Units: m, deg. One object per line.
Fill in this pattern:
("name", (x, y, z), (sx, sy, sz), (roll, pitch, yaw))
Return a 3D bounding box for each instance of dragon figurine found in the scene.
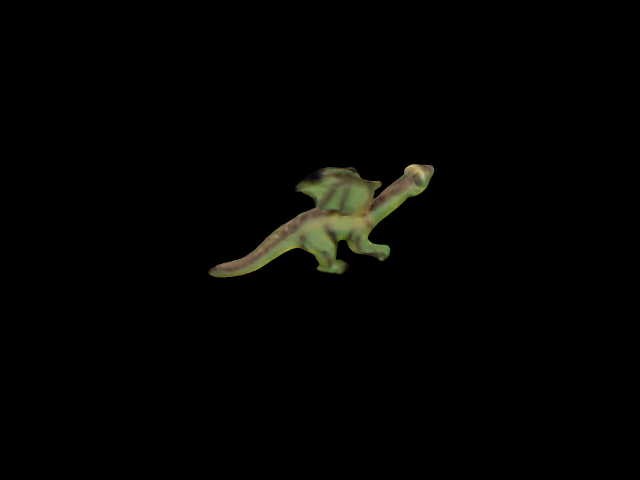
("dragon figurine", (0.003, -0.043, 0.850), (0.411, 0.125, 0.237), (-16, -34, -11))
